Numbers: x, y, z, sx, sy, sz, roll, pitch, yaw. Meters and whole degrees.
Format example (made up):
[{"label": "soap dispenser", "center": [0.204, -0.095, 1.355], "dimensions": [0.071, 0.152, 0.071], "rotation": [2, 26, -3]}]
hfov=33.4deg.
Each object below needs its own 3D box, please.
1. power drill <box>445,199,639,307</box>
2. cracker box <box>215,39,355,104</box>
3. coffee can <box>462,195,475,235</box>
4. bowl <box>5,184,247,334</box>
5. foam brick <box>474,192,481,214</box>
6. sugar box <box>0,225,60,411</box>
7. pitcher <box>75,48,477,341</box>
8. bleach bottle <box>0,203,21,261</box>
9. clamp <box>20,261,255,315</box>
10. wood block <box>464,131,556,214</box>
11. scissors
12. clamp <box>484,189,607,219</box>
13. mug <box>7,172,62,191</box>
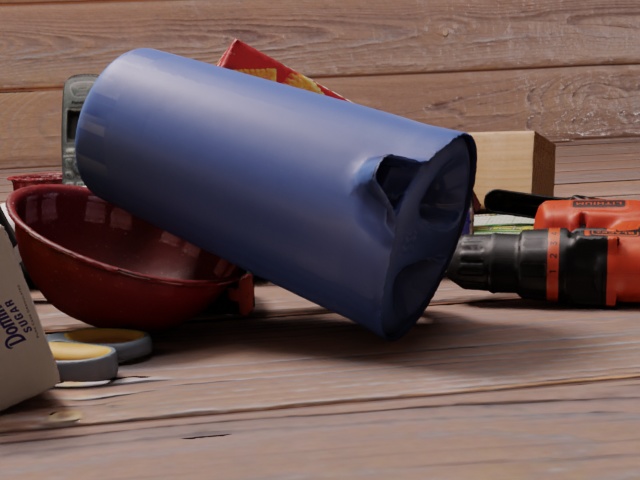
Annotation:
[{"label": "power drill", "center": [0.194, 0.008, 0.808], "dimensions": [0.184, 0.057, 0.187], "rotation": [3, 11, 14]}, {"label": "cracker box", "center": [-0.021, -0.092, 1.029], "dimensions": [0.213, 0.072, 0.164], "rotation": [28, -15, -12]}, {"label": "coffee can", "center": [0.053, -0.023, 0.907], "dimensions": [0.140, 0.103, 0.103], "rotation": [-2, 7, -1]}, {"label": "bowl", "center": [-0.132, 0.017, 0.702], "dimensions": [0.162, 0.055, 0.162], "rotation": [18, 15, -5]}, {"label": "foam brick", "center": [0.115, -0.036, 1.078], "dimensions": [0.078, 0.051, 0.053], "rotation": [-27, 4, 18]}, {"label": "sugar box", "center": [-0.196, 0.019, 0.590], "dimensions": [0.048, 0.093, 0.176], "rotation": [-25, 25, -23]}, {"label": "pitcher", "center": [-0.030, -0.035, 0.691], "dimensions": [0.243, 0.149, 0.144], "rotation": [22, 30, 22]}, {"label": "bleach bottle", "center": [-0.161, -0.030, 0.945], "dimensions": [0.250, 0.068, 0.103], "rotation": [-17, 15, -9]}, {"label": "clamp", "center": [-0.127, 0.028, 0.820], "dimensions": [0.164, 0.036, 0.210], "rotation": [-10, 13, -33]}, {"label": "wood block", "center": [0.168, -0.077, 1.278], "dimensions": [0.206, 0.090, 0.090], "rotation": [1, -4, 28]}, {"label": "scissors", "center": [-0.187, 0.063, 0.652], "dimensions": [0.202, 0.016, 0.096], "rotation": [4, 8, 37]}, {"label": "clamp", "center": [0.262, -0.022, 1.063], "dimensions": [0.171, 0.039, 0.120], "rotation": [1, 22, -22]}, {"label": "mug", "center": [-0.287, -0.029, 1.135], "dimensions": [0.093, 0.081, 0.117], "rotation": [-9, 10, -40]}]
